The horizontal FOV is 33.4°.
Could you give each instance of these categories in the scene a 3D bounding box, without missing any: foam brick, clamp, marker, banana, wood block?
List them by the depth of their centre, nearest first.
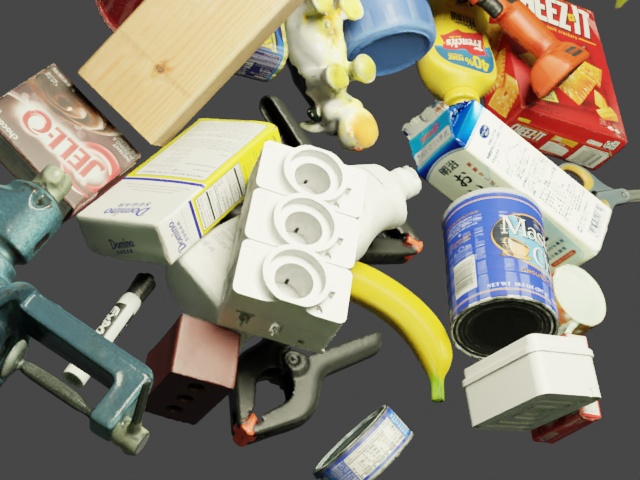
[{"bbox_3d":[-0.103,0.103,0.838,0.053,0.078,0.051,20,52,-20],"label":"foam brick"},{"bbox_3d":[-0.166,0.069,0.858,0.020,0.020,0.121,38,48,-8],"label":"marker"},{"bbox_3d":[-0.033,0.100,0.916,0.120,0.039,0.171,35,47,13],"label":"clamp"},{"bbox_3d":[-0.103,-0.188,0.935,0.091,0.090,0.206,44,92,-3],"label":"wood block"},{"bbox_3d":[0.057,0.065,0.999,0.197,0.037,0.069,40,46,-6],"label":"banana"},{"bbox_3d":[0.002,-0.029,1.022,0.210,0.036,0.164,35,51,-10],"label":"clamp"}]

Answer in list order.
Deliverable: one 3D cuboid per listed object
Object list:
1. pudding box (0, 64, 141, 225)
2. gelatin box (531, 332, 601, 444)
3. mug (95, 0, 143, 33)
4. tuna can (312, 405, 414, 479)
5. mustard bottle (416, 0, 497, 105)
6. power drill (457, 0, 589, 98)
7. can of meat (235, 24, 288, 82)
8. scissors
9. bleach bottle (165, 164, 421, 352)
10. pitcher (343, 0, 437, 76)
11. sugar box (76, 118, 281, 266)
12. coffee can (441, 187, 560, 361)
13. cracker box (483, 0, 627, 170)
[{"bbox_3d":[-0.222,-0.082,0.903,0.113,0.039,0.089,45,47,-2],"label":"pudding box"},{"bbox_3d":[0.233,0.145,1.041,0.030,0.073,0.089,13,56,-26],"label":"gelatin box"},{"bbox_3d":[-0.167,-0.247,1.016,0.117,0.082,0.093,17,54,-25],"label":"mug"},{"bbox_3d":[0.035,0.176,0.880,0.034,0.086,0.086,48,47,3],"label":"tuna can"},{"bbox_3d":[0.155,-0.213,1.228,0.096,0.058,0.191,13,56,-23],"label":"mustard bottle"},{"bbox_3d":[0.201,-0.242,1.164,0.188,0.057,0.184,49,32,6],"label":"power drill"},{"bbox_3d":[-0.083,-0.213,1.068,0.083,0.058,0.102,10,57,-31],"label":"can of meat"},{"bbox_3d":[0.350,-0.066,1.294,0.201,0.016,0.096,-24,77,-41],"label":"scissors"},{"bbox_3d":[-0.006,0.001,0.935,0.250,0.068,0.103,-28,63,-29],"label":"bleach bottle"},{"bbox_3d":[0.049,-0.304,1.179,0.149,0.145,0.243,-7,70,-24],"label":"pitcher"},{"bbox_3d":[-0.115,-0.045,0.916,0.176,0.093,0.048,-48,133,-41],"label":"sugar box"},{"bbox_3d":[0.174,0.033,1.042,0.102,0.103,0.140,22,45,-21],"label":"coffee can"},{"bbox_3d":[0.273,-0.204,1.292,0.164,0.072,0.213,14,54,-26],"label":"cracker box"}]
